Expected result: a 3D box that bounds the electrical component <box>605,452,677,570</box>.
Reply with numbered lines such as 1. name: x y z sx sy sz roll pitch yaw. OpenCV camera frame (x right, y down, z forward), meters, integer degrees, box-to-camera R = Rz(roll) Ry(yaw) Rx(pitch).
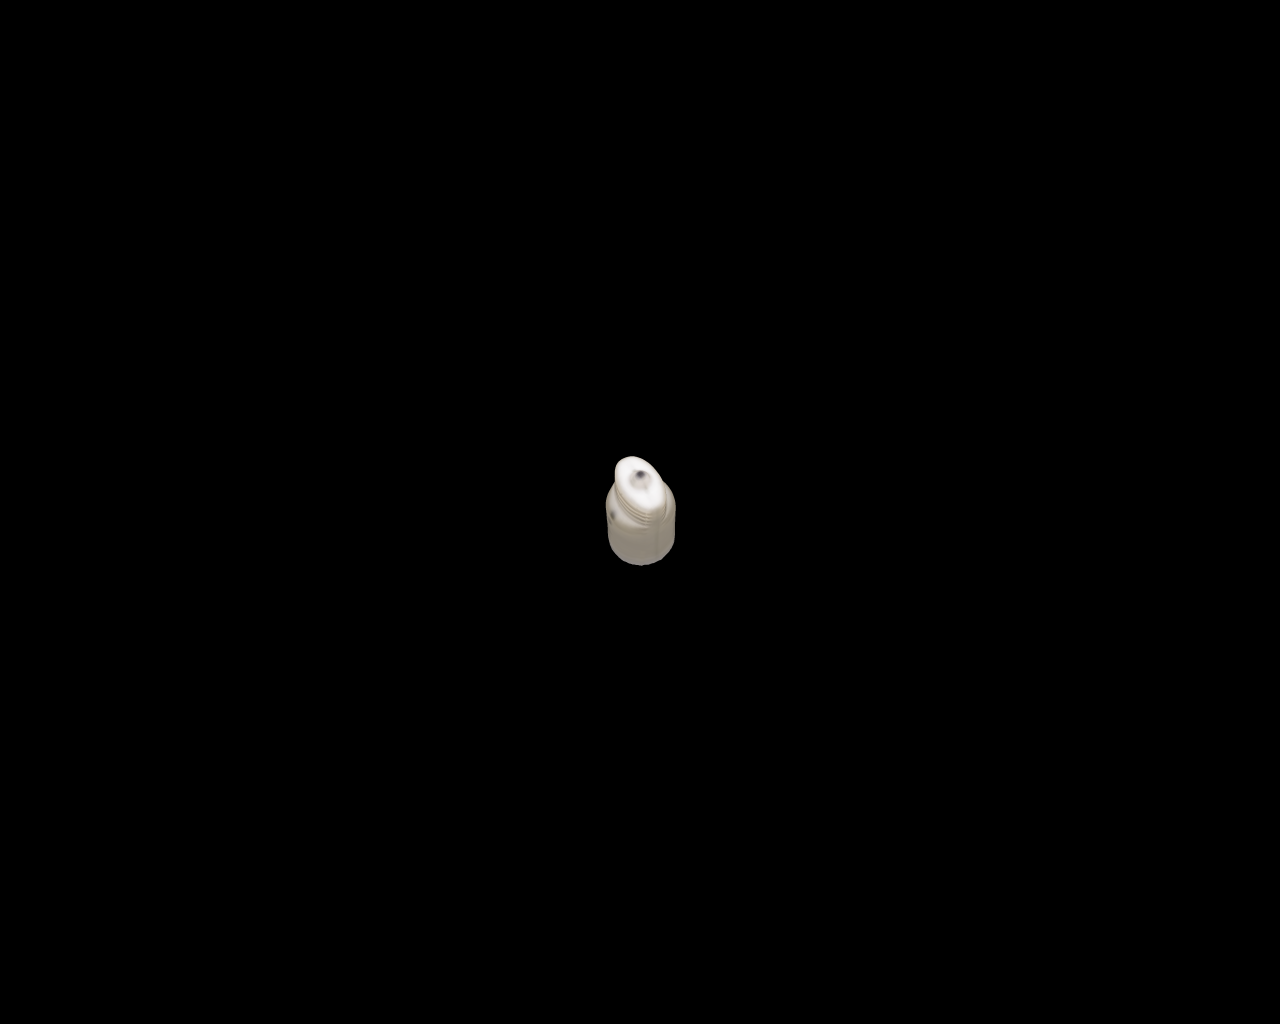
1. electrical component: 0.001 -0.003 0.650 0.043 0.043 0.080 0 -30 0
